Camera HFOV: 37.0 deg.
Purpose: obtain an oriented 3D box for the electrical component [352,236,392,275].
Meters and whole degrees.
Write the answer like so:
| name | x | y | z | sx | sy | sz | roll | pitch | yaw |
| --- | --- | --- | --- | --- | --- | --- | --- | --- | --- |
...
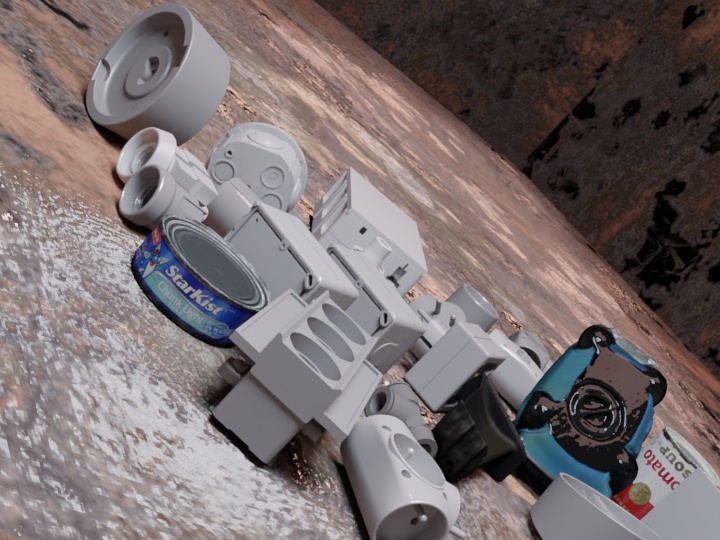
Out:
| name | x | y | z | sx | sy | sz | roll | pitch | yaw |
| --- | --- | --- | --- | --- | --- | --- | --- | --- | --- |
| electrical component | 0.000 | 0.000 | 0.893 | 0.048 | 0.062 | 0.048 | 40 | 14 | -12 |

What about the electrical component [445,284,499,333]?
| name | x | y | z | sx | sy | sz | roll | pitch | yaw |
| --- | --- | --- | --- | --- | --- | --- | --- | --- | --- |
| electrical component | 0.107 | 0.047 | 1.087 | 0.055 | 0.047 | 0.055 | 40 | 14 | -12 |

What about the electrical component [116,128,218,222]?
| name | x | y | z | sx | sy | sz | roll | pitch | yaw |
| --- | --- | --- | --- | --- | --- | --- | --- | --- | --- |
| electrical component | -0.136 | -0.067 | 0.750 | 0.055 | 0.048 | 0.066 | 41 | 11 | -42 |

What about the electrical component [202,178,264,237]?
| name | x | y | z | sx | sy | sz | roll | pitch | yaw |
| --- | --- | --- | --- | --- | --- | --- | --- | --- | --- |
| electrical component | -0.076 | -0.025 | 0.791 | 0.081 | 0.043 | 0.043 | 46 | 14 | 11 |

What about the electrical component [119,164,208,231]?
| name | x | y | z | sx | sy | sz | roll | pitch | yaw |
| --- | --- | --- | --- | --- | --- | --- | --- | --- | --- |
| electrical component | -0.128 | -0.041 | 0.705 | 0.046 | 0.040 | 0.040 | 38 | 13 | -42 |

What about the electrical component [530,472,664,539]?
| name | x | y | z | sx | sy | sz | roll | pitch | yaw |
| --- | --- | --- | --- | --- | --- | --- | --- | --- | --- |
| electrical component | 0.178 | 0.194 | 0.801 | 0.099 | 0.064 | 0.099 | 40 | 14 | -12 |

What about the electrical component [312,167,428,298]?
| name | x | y | z | sx | sy | sz | roll | pitch | yaw |
| --- | --- | --- | --- | --- | --- | --- | --- | --- | --- |
| electrical component | 0.004 | -0.028 | 0.991 | 0.089 | 0.061 | 0.150 | 40 | 14 | -13 |

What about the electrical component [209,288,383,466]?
| name | x | y | z | sx | sy | sz | roll | pitch | yaw |
| --- | --- | --- | --- | --- | --- | --- | --- | --- | --- |
| electrical component | -0.035 | 0.059 | 0.609 | 0.079 | 0.063 | 0.121 | 43 | 13 | 1 |

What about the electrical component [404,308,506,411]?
| name | x | y | z | sx | sy | sz | roll | pitch | yaw |
| --- | --- | --- | --- | --- | --- | --- | --- | --- | --- |
| electrical component | 0.065 | 0.065 | 0.872 | 0.076 | 0.065 | 0.047 | 48 | 14 | 22 |

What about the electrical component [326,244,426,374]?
| name | x | y | z | sx | sy | sz | roll | pitch | yaw |
| --- | --- | --- | --- | --- | --- | --- | --- | --- | --- |
| electrical component | -0.007 | 0.029 | 0.786 | 0.096 | 0.061 | 0.061 | 50 | 15 | 29 |

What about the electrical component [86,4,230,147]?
| name | x | y | z | sx | sy | sz | roll | pitch | yaw |
| --- | --- | --- | --- | --- | --- | --- | --- | --- | --- |
| electrical component | -0.147 | -0.140 | 0.816 | 0.060 | 0.108 | 0.108 | 38 | 13 | -44 |

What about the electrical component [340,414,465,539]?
| name | x | y | z | sx | sy | sz | roll | pitch | yaw |
| --- | --- | --- | --- | --- | --- | --- | --- | --- | --- |
| electrical component | 0.031 | 0.131 | 0.618 | 0.079 | 0.044 | 0.077 | 36 | 15 | -30 |

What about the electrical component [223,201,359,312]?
| name | x | y | z | sx | sy | sz | roll | pitch | yaw |
| --- | --- | --- | --- | --- | --- | --- | --- | --- | --- |
| electrical component | -0.048 | 0.011 | 0.722 | 0.096 | 0.061 | 0.061 | 50 | 15 | 29 |

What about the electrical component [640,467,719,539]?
| name | x | y | z | sx | sy | sz | roll | pitch | yaw |
| --- | --- | --- | --- | --- | --- | --- | --- | --- | --- |
| electrical component | 0.289 | 0.260 | 0.825 | 0.060 | 0.105 | 0.186 | 32 | 17 | -38 |

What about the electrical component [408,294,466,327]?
| name | x | y | z | sx | sy | sz | roll | pitch | yaw |
| --- | --- | --- | --- | --- | --- | --- | --- | --- | --- |
| electrical component | 0.071 | 0.053 | 0.926 | 0.077 | 0.043 | 0.079 | 49 | -22 | 26 |

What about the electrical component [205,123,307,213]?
| name | x | y | z | sx | sy | sz | roll | pitch | yaw |
| --- | --- | --- | --- | --- | --- | --- | --- | --- | --- |
| electrical component | -0.083 | -0.071 | 0.841 | 0.080 | 0.080 | 0.051 | 40 | 19 | -10 |

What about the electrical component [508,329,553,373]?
| name | x | y | z | sx | sy | sz | roll | pitch | yaw |
| --- | --- | --- | --- | --- | --- | --- | --- | --- | --- |
| electrical component | 0.186 | 0.105 | 1.142 | 0.079 | 0.043 | 0.077 | 43 | 13 | 2 |

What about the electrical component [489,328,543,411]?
| name | x | y | z | sx | sy | sz | roll | pitch | yaw |
| --- | --- | --- | --- | --- | --- | --- | --- | --- | --- |
| electrical component | 0.148 | 0.097 | 1.060 | 0.077 | 0.043 | 0.079 | 45 | 14 | 6 |
